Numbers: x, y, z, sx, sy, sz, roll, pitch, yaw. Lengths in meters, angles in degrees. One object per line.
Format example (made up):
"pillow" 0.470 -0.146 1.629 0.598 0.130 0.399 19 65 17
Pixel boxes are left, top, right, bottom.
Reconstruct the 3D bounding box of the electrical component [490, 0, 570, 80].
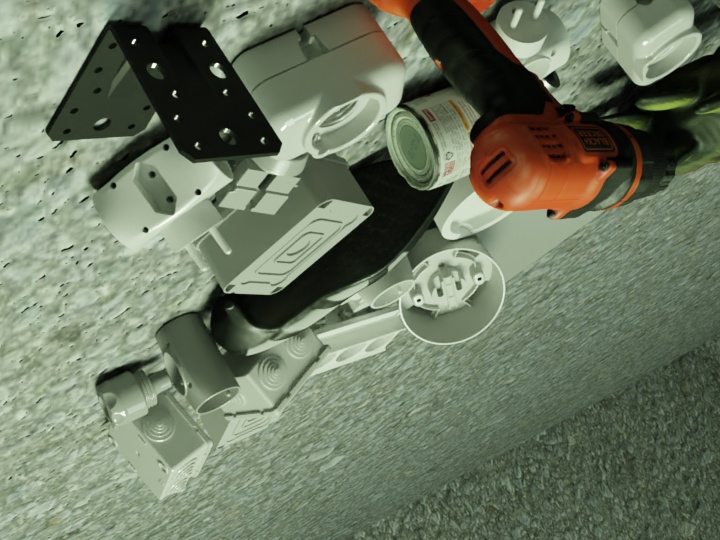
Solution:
"electrical component" 0.110 -0.161 0.756 0.077 0.044 0.079 -26 161 -19

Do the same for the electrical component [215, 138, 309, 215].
"electrical component" -0.065 -0.070 0.703 0.066 0.048 0.055 7 141 -38

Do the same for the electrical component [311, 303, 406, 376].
"electrical component" -0.023 0.059 1.078 0.121 0.063 0.078 -15 155 -42

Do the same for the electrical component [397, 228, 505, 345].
"electrical component" 0.078 0.012 0.973 0.099 0.064 0.099 -11 136 -11

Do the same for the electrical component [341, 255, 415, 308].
"electrical component" 0.000 0.000 0.942 0.044 0.077 0.079 -9 152 -48

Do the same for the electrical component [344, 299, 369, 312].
"electrical component" 0.010 0.008 1.032 0.066 0.048 0.055 -25 168 -21

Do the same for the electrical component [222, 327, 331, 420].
"electrical component" -0.089 0.088 0.986 0.100 0.048 0.099 -15 -151 50

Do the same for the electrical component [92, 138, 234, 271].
"electrical component" -0.111 -0.037 0.668 0.077 0.079 0.043 -34 -175 8

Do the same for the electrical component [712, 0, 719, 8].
"electrical component" 0.316 -0.250 0.861 0.081 0.043 0.043 -35 162 10

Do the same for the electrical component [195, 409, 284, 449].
"electrical component" -0.121 0.129 1.111 0.078 0.057 0.113 -21 159 -29

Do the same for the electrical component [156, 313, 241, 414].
"electrical component" -0.144 0.089 0.940 0.044 0.077 0.079 -23 160 -25

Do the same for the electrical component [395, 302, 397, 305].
"electrical component" 0.066 0.014 1.118 0.057 0.058 0.078 -27 162 -24

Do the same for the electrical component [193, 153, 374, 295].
"electrical component" -0.058 -0.037 0.784 0.113 0.057 0.078 -39 160 21

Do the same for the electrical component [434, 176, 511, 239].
"electrical component" 0.100 -0.082 0.918 0.108 0.060 0.108 -29 162 -10

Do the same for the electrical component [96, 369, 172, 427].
"electrical component" -0.199 0.109 0.957 0.062 0.043 0.043 -25 161 -24

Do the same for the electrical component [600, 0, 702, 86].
"electrical component" 0.230 -0.189 0.853 0.054 0.059 0.095 -34 162 5

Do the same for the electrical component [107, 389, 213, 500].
"electrical component" -0.192 0.161 1.016 0.048 0.099 0.099 -36 166 -33

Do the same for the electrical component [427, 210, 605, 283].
"electrical component" 0.142 -0.054 1.029 0.150 0.061 0.089 -37 134 16

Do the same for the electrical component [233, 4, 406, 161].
"electrical component" -0.023 -0.110 0.651 0.095 0.059 0.053 -27 161 -14
